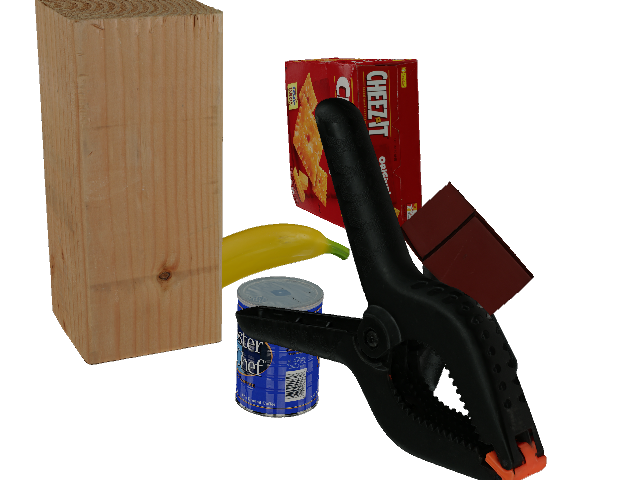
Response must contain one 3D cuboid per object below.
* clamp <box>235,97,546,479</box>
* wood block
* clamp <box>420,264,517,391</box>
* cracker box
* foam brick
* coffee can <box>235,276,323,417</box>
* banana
[{"bbox_3d":[0.038,0.036,0.549,0.036,0.165,0.210,-14,42,-40],"label":"clamp"},{"bbox_3d":[-0.116,-0.041,0.653,0.090,0.206,0.090,-8,23,-26],"label":"wood block"},{"bbox_3d":[0.121,0.058,0.968,0.120,0.171,0.039,-16,7,-41],"label":"clamp"},{"bbox_3d":[0.028,-0.101,1.078,0.072,0.164,0.214,-7,12,-17],"label":"cracker box"},{"bbox_3d":[0.103,0.009,0.758,0.078,0.051,0.053,43,9,-31],"label":"foam brick"},{"bbox_3d":[-0.050,0.126,1.278,0.103,0.140,0.103,2,18,-1],"label":"coffee can"},{"bbox_3d":[-0.077,0.030,0.883,0.198,0.069,0.037,-22,33,10],"label":"banana"}]
